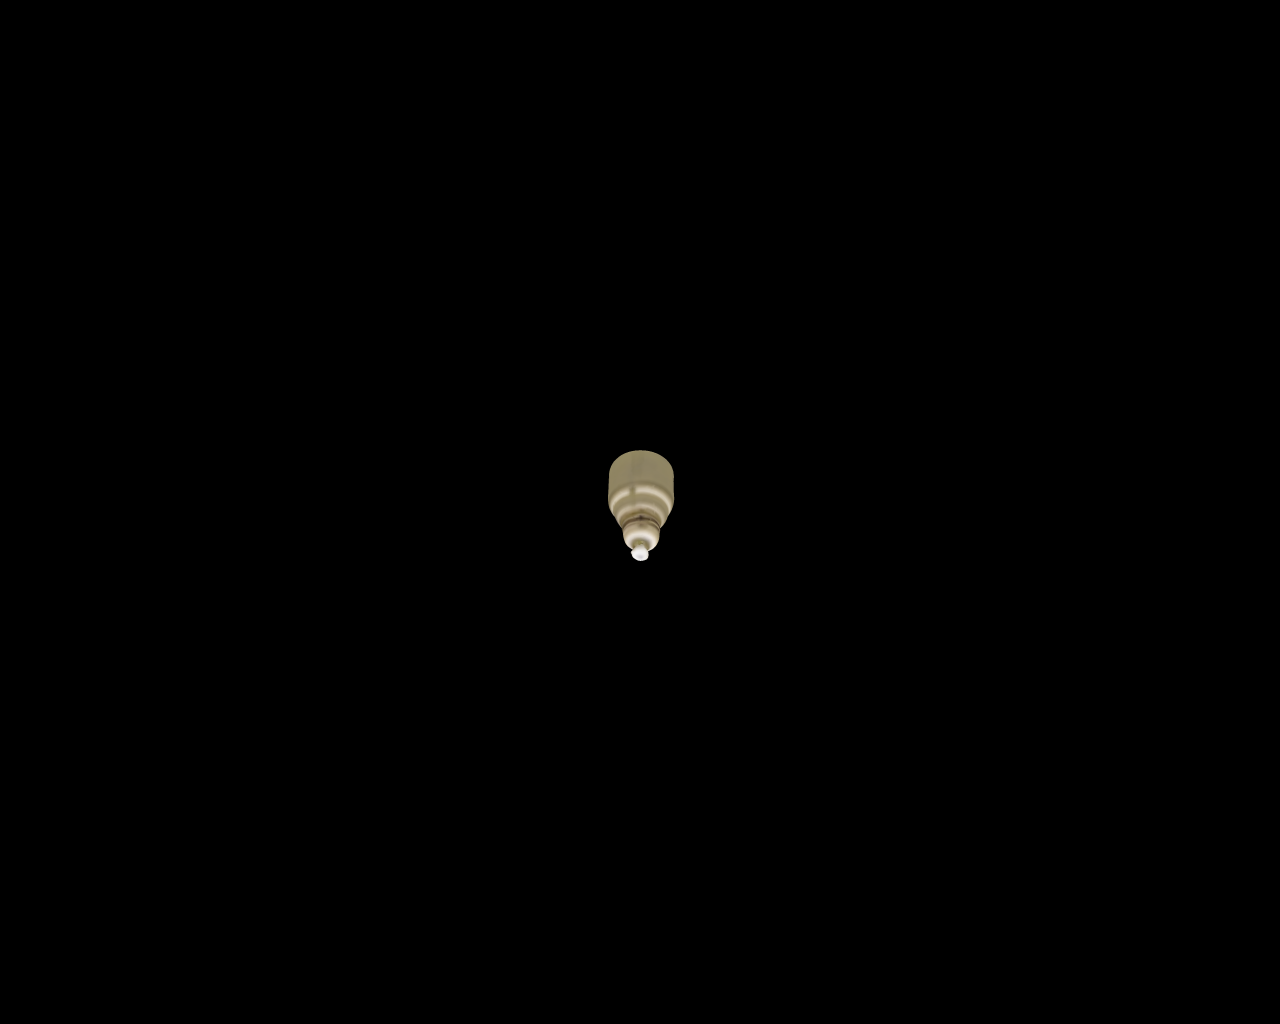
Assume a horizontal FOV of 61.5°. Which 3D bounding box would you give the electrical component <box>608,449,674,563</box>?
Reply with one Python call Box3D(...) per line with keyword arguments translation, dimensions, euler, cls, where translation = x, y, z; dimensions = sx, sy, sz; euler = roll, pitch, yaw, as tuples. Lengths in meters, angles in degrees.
Box3D(translation=(0.001, -0.003, 0.650), dimensions=(0.040, 0.078, 0.040), euler=(0, -43, 0), cls="electrical component")
